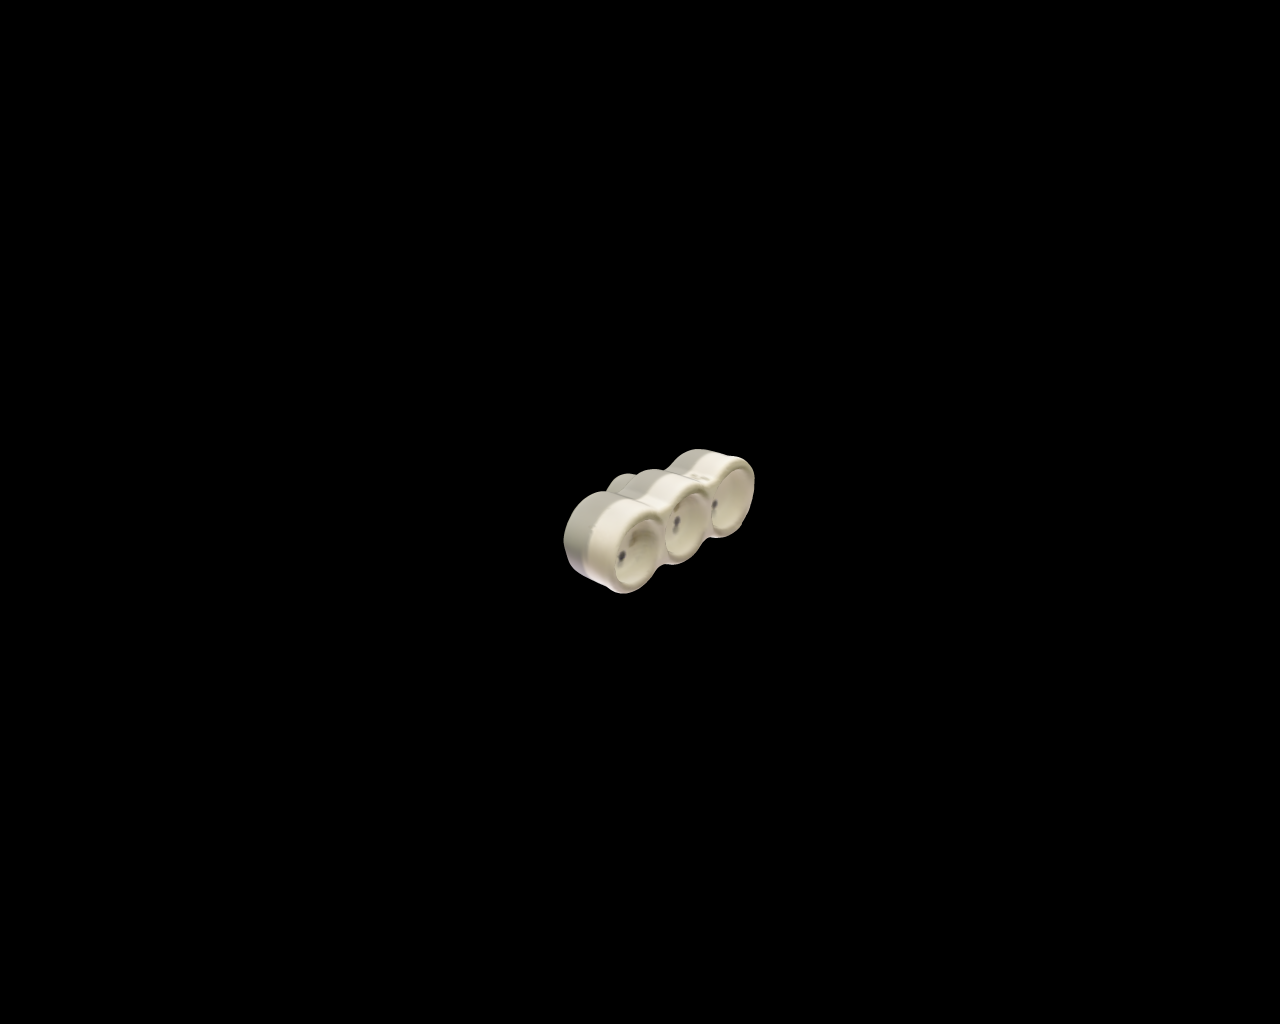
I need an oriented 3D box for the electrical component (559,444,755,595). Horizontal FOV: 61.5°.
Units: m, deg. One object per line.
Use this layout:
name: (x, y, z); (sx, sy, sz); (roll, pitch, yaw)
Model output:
electrical component: (0.001, -0.003, 0.650); (0.074, 0.052, 0.138); (21, 33, 36)
